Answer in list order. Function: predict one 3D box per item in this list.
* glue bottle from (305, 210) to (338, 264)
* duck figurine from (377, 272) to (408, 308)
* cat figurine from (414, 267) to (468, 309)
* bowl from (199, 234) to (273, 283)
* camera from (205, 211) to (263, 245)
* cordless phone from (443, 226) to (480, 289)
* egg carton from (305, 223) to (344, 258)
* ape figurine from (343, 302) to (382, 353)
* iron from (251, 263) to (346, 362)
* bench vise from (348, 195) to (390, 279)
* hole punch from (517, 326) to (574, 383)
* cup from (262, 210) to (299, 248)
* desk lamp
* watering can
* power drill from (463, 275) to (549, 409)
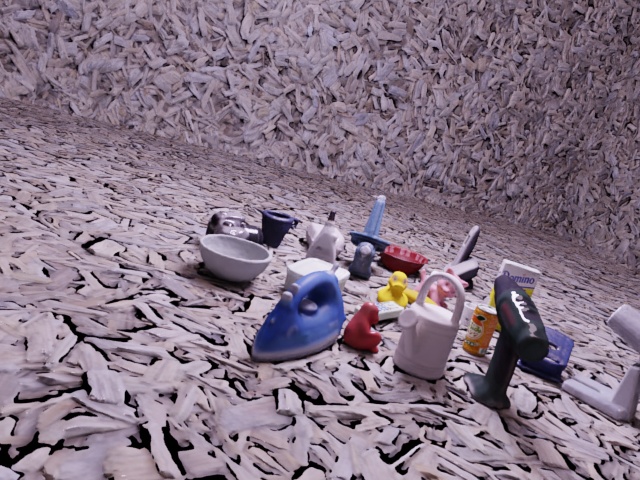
[{"bbox_3d":[0.014,0.005,1.481,0.078,0.173,0.037,17,14,3],"label":"glue bottle"},{"bbox_3d":[0.188,0.119,1.421,0.077,0.086,0.104,16,14,0],"label":"duck figurine"},{"bbox_3d":[0.314,0.120,1.495,0.127,0.118,0.067,23,15,25],"label":"cat figurine"},{"bbox_3d":[-0.194,0.049,1.278,0.167,0.075,0.167,15,14,-4],"label":"bowl"},{"bbox_3d":[-0.207,-0.013,1.451,0.137,0.101,0.142,7,17,-33],"label":"camera"},{"bbox_3d":[0.461,0.049,1.801,0.094,0.185,0.147,16,14,-1],"label":"cordless phone"},{"bbox_3d":[0.014,0.001,1.716,0.107,0.069,0.150,12,14,-16],"label":"egg carton"},{"bbox_3d":[0.089,0.165,1.114,0.076,0.092,0.077,14,14,-10],"label":"ape figurine"},{"bbox_3d":[-0.033,0.122,1.038,0.118,0.141,0.259,22,15,22],"label":"iron"},{"bbox_3d":[0.152,-0.010,1.601,0.122,0.220,0.207,13,14,-12],"label":"bench vise"},{"bbox_3d":[0.497,0.247,1.262,0.108,0.091,0.101,22,15,21],"label":"hole punch"},{"bbox_3d":[-0.118,-0.028,1.624,0.118,0.095,0.091,5,18,-38],"label":"cup"},{"bbox_3d":[0.628,0.251,1.143,0.202,0.213,0.118,27,18,38],"label":"desk lamp"},{"bbox_3d":[0.210,0.156,1.073,0.100,0.194,0.173,21,15,19],"label":"watering can"},{"bbox_3d":[0.339,0.190,1.057,0.075,0.208,0.229,15,14,-6],"label":"power drill"}]
